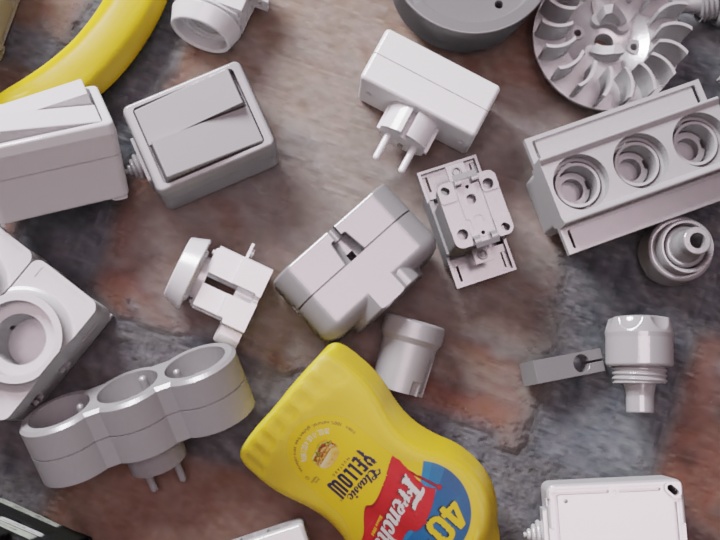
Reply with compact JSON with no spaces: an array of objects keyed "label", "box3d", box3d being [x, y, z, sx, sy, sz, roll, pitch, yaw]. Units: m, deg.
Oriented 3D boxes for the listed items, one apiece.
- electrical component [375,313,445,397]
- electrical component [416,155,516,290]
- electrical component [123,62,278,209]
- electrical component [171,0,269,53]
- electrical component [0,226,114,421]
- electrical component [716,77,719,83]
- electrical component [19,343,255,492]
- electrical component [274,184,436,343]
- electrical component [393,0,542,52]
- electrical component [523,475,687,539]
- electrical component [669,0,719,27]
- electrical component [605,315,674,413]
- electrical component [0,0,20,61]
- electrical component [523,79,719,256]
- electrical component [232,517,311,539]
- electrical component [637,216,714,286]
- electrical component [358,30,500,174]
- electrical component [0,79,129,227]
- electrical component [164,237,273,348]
[{"label":"electrical component","box3d":[0.030,0.055,0.687,0.040,0.040,0.046,16,86,0]},{"label":"electrical component","box3d":[0.070,-0.033,0.689,0.042,0.064,0.081,-19,83,-4]},{"label":"electrical component","box3d":[-0.107,-0.084,0.690,0.096,0.061,0.061,-24,83,-6]},{"label":"electrical component","box3d":[-0.095,-0.178,0.713,0.066,0.048,0.055,20,74,1]},{"label":"electrical component","box3d":[-0.245,0.014,0.669,0.150,0.061,0.089,37,82,3]},{"label":"electrical component","box3d":[0.277,-0.124,0.721,0.081,0.043,0.043,40,82,4]},{"label":"electrical component","box3d":[-0.131,0.104,0.667,0.138,0.052,0.073,-20,109,-4]},{"label":"electrical component","box3d":[0.000,0.000,0.686,0.095,0.053,0.059,-42,85,-7]},{"label":"electrical component","box3d":[0.070,-0.197,0.715,0.108,0.060,0.108,0,82,-2]},{"label":"electrical component","box3d":[0.150,0.161,0.668,0.096,0.061,0.061,-4,82,5]},{"label":"electrical component","box3d":[0.243,-0.183,0.734,0.061,0.035,0.035,-6,82,-1]},{"label":"electrical component","box3d":[0.179,0.060,0.690,0.043,0.043,0.062,1,83,-2]},{"label":"electrical component","box3d":[-0.260,-0.183,0.697,0.061,0.061,0.096,17,81,0]},{"label":"electrical component","box3d":[0.174,-0.064,0.698,0.121,0.063,0.078,-20,83,-5]},{"label":"electrical component","box3d":[-0.055,0.199,0.657,0.066,0.047,0.076,-17,83,-5]},{"label":"electrical component","box3d":[0.207,-0.014,0.692,0.043,0.062,0.043,0,82,-2]},{"label":"electrical component","box3d":[0.036,-0.100,0.705,0.083,0.047,0.075,28,81,2]},{"label":"electrical component","box3d":[-0.199,-0.074,0.664,0.096,0.061,0.061,-15,126,-16]},{"label":"electrical component","box3d":[-0.091,0.009,0.685,0.055,0.048,0.066,26,81,-6]}]
